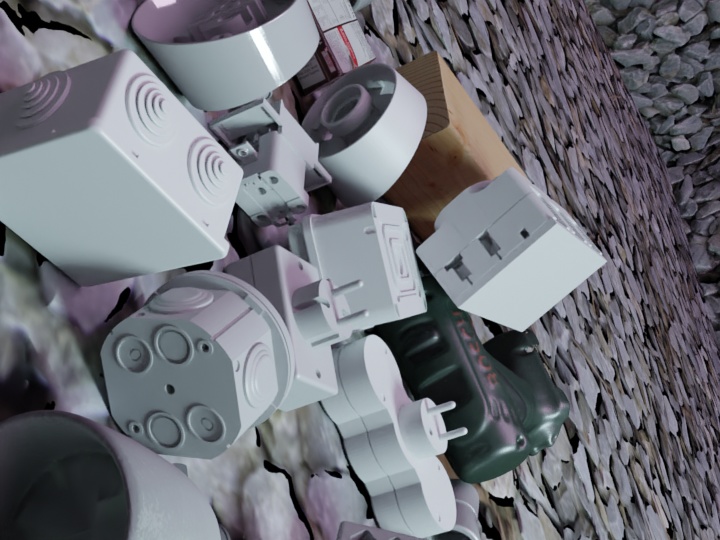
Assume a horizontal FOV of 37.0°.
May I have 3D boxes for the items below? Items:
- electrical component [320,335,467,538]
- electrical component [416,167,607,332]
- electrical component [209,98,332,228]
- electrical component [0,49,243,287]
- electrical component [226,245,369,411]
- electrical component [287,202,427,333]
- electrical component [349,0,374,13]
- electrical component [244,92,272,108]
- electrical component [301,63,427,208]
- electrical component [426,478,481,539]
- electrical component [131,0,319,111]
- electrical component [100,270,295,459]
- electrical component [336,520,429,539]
[{"bbox_3d":[0.032,0.105,0.694,0.138,0.074,0.052,65,22,-8],"label":"electrical component"},{"bbox_3d":[0.113,-0.013,0.795,0.061,0.089,0.150,54,15,23],"label":"electrical component"},{"bbox_3d":[-0.057,-0.066,0.686,0.081,0.042,0.063,47,34,-42],"label":"electrical component"},{"bbox_3d":[-0.110,-0.042,0.466,0.099,0.100,0.048,48,42,-42],"label":"electrical component"},{"bbox_3d":[-0.029,0.028,0.618,0.047,0.076,0.083,32,42,-56],"label":"electrical component"},{"bbox_3d":[0.000,0.000,0.709,0.113,0.057,0.078,-3,80,-76],"label":"electrical component"},{"bbox_3d":[-0.014,-0.249,0.938,0.055,0.055,0.047,62,26,-16],"label":"electrical component"},{"bbox_3d":[-0.073,-0.126,0.714,0.035,0.035,0.061,22,53,-61],"label":"electrical component"},{"bbox_3d":[0.004,-0.101,0.792,0.064,0.099,0.099,43,32,-35],"label":"electrical component"},{"bbox_3d":[0.065,0.176,0.752,0.044,0.044,0.065,62,18,-17],"label":"electrical component"},{"bbox_3d":[-0.077,-0.142,0.641,0.099,0.099,0.064,-84,152,-49],"label":"electrical component"},{"bbox_3d":[-0.075,0.044,0.495,0.080,0.080,0.051,65,27,-9],"label":"electrical component"},{"bbox_3d":[0.021,0.191,0.603,0.047,0.083,0.075,-74,176,-56],"label":"electrical component"}]
